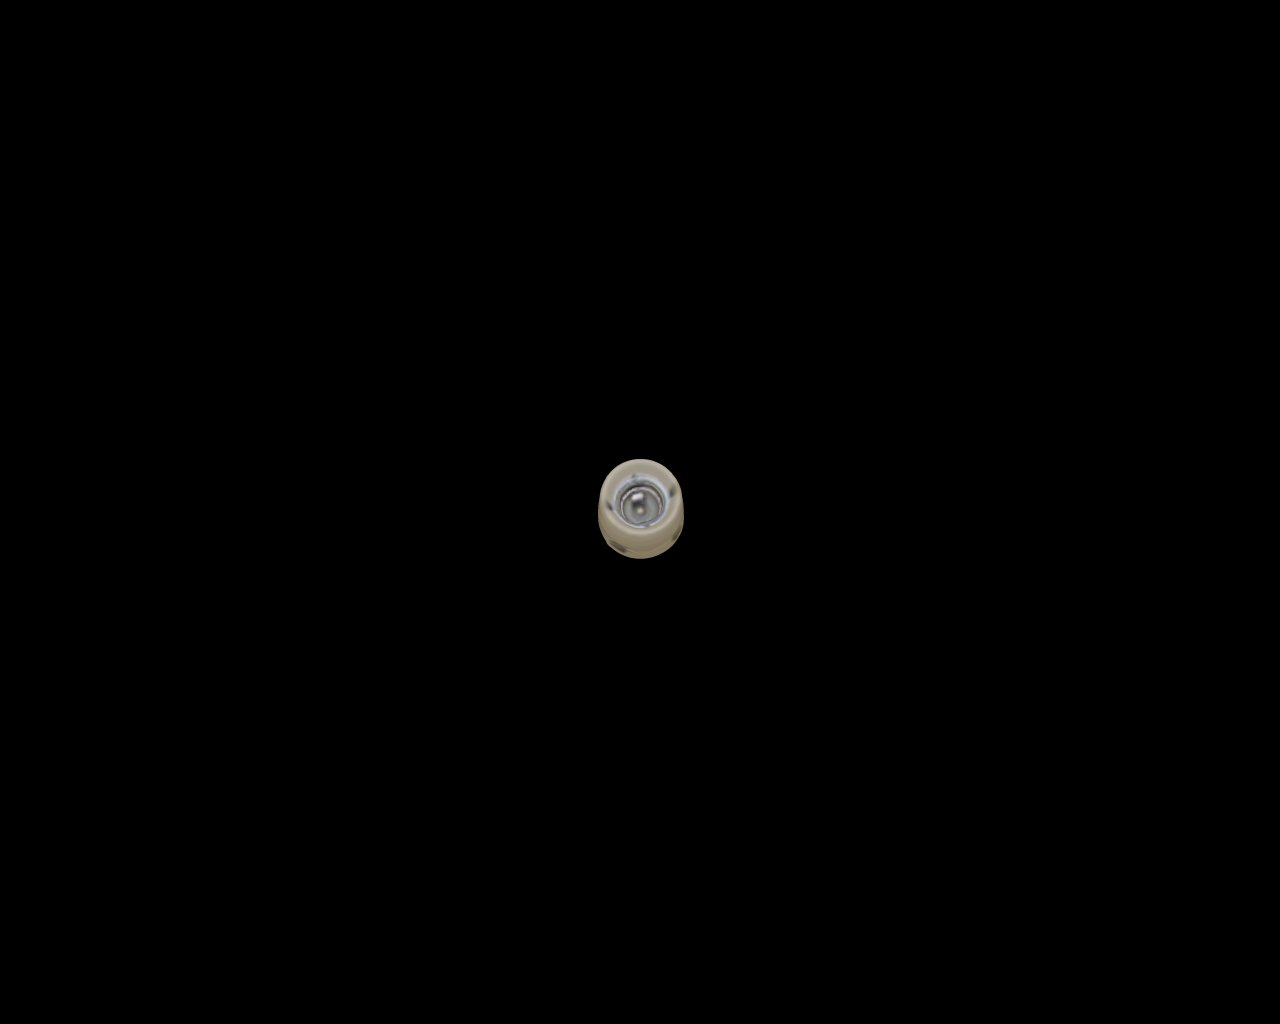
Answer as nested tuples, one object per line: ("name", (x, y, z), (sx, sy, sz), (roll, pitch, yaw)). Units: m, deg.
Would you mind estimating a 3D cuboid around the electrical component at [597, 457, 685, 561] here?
("electrical component", (0.001, -0.003, 0.650), (0.055, 0.055, 0.047), (0, -17, 0))
